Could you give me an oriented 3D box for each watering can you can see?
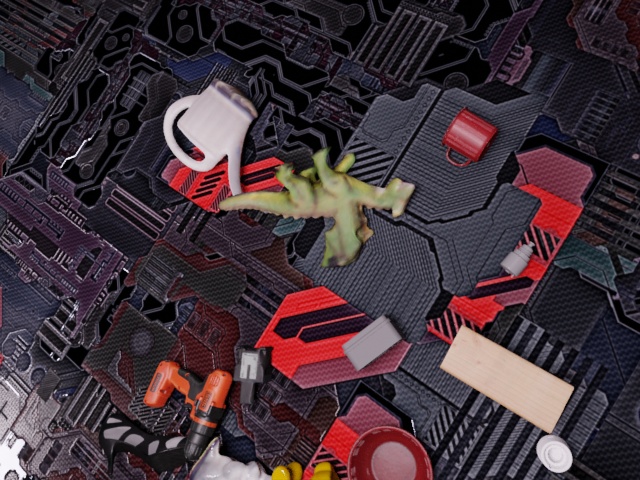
[{"bbox_3d":[-0.234,-0.249,1.238,0.351,0.103,0.224,42,92,22],"label":"watering can"}]

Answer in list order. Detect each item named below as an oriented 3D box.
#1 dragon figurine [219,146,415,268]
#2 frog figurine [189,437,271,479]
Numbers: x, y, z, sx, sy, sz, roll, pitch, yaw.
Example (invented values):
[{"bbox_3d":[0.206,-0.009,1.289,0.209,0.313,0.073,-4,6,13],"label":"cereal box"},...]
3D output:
[{"bbox_3d":[0.003,-0.056,1.113,0.409,0.121,0.245,-23,80,7],"label":"dragon figurine"},{"bbox_3d":[-0.177,0.488,1.035,0.160,0.124,0.134,34,123,13],"label":"frog figurine"}]
